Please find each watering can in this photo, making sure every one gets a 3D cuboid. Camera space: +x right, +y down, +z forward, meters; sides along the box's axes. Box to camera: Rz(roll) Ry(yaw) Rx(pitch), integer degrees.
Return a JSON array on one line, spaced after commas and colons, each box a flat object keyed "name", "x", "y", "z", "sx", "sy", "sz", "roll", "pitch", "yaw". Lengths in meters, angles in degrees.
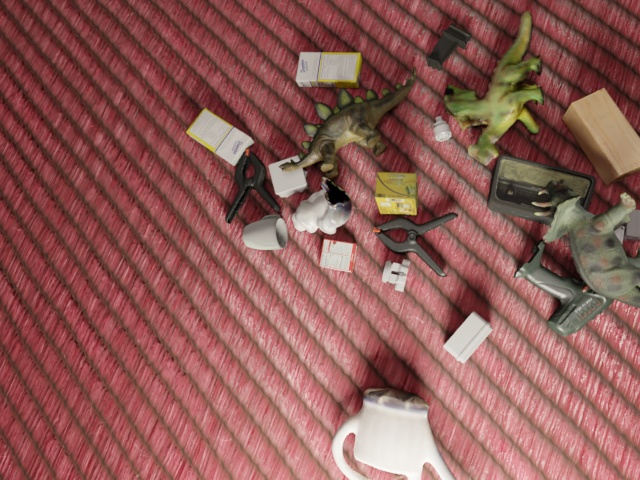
[{"name": "watering can", "x": 0.201, "y": 0.462, "z": 1.160, "sx": 0.348, "sy": 0.227, "sz": 0.103, "roll": 8, "pitch": -12, "yaw": 14}]

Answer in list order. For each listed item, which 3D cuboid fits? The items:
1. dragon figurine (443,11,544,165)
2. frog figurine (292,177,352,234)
[{"name": "dragon figurine", "x": 0.441, "y": -0.386, "z": 1.330, "sx": 0.242, "sy": 0.415, "sz": 0.121, "roll": -4, "pitch": -15, "yaw": 18}, {"name": "frog figurine", "x": 0.004, "y": -0.068, "z": 1.342, "sx": 0.122, "sy": 0.140, "sz": 0.156, "roll": 7, "pitch": -46, "yaw": -40}]
